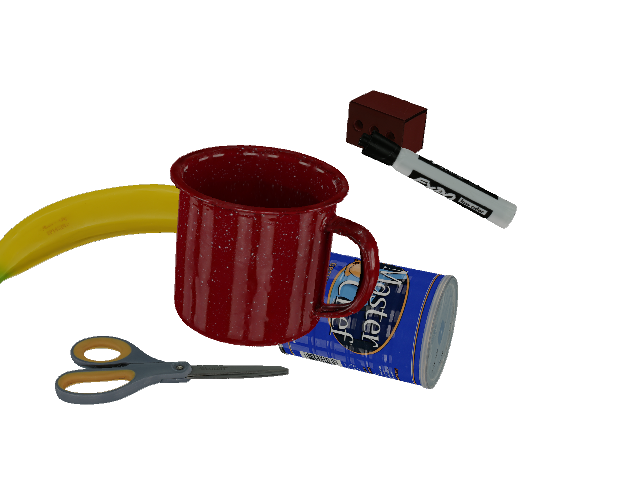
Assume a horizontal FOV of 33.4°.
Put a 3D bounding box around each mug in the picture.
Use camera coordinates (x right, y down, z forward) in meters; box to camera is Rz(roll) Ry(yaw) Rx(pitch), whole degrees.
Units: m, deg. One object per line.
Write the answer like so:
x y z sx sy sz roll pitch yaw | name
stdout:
-0.024 0.006 0.564 0.117 0.081 0.093 15 25 17 | mug

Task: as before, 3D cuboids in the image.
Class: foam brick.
0.075 -0.132 1.222 0.078 0.053 0.051 23 35 30 | foam brick

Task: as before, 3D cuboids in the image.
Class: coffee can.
0.044 0.069 0.966 0.140 0.103 0.102 11 3 18 | coffee can

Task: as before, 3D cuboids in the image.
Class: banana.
-0.157 -0.008 0.787 0.197 0.070 0.037 -18 -26 -10 | banana

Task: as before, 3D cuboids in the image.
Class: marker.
0.081 -0.044 0.750 0.121 0.020 0.020 28 -3 -6 | marker

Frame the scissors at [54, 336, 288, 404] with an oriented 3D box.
-0.138 0.108 0.961 0.201 0.016 0.096 -8 32 -18 | scissors
